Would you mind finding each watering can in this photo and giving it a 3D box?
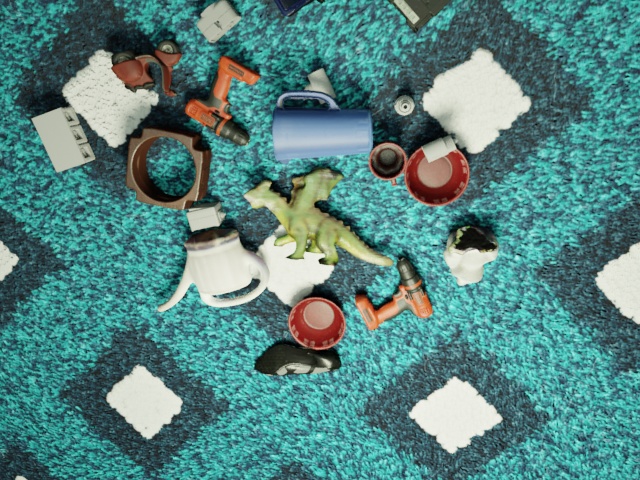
[{"bbox_3d":[-0.313,0.087,1.412,0.347,0.105,0.222,-11,104,9],"label":"watering can"}]

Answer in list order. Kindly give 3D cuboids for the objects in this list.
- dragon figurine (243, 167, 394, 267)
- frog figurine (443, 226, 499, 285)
[{"bbox_3d":[0.004,-0.068,1.343,0.410,0.123,0.241,7,99,-4],"label":"dragon figurine"},{"bbox_3d":[0.393,0.041,1.340,0.137,0.125,0.156,-17,141,3],"label":"frog figurine"}]
